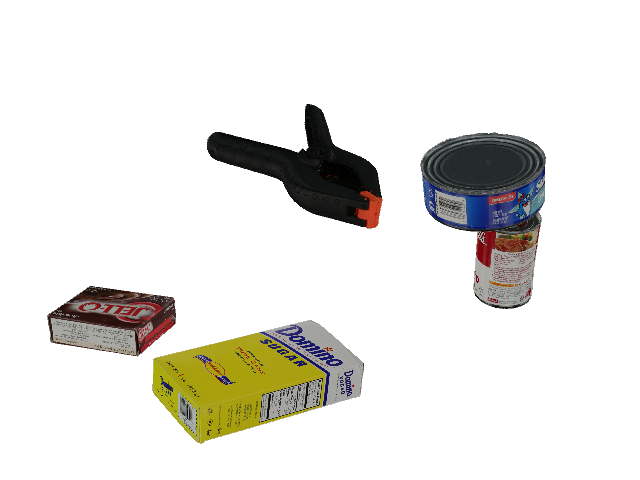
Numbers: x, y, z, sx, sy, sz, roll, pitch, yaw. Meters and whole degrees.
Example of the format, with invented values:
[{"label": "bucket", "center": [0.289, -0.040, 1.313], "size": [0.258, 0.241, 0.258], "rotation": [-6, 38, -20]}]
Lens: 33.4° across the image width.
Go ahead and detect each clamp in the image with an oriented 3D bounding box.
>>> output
[{"label": "clamp", "center": [-0.016, -0.062, 0.907], "size": [0.120, 0.039, 0.172], "rotation": [-20, 40, -21]}]

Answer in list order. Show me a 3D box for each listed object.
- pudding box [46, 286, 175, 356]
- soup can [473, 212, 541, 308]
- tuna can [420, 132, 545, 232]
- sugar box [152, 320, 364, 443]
[{"label": "pudding box", "center": [-0.230, 0.088, 1.182], "size": [0.114, 0.039, 0.090], "rotation": [4, 19, 19]}, {"label": "soup can", "center": [0.207, 0.016, 1.188], "size": [0.068, 0.102, 0.068], "rotation": [-1, 32, 0]}, {"label": "tuna can", "center": [0.114, -0.041, 0.745], "size": [0.086, 0.034, 0.086], "rotation": [-6, 31, 4]}, {"label": "sugar box", "center": [-0.057, 0.127, 0.993], "size": [0.175, 0.048, 0.093], "rotation": [-14, 32, -31]}]
